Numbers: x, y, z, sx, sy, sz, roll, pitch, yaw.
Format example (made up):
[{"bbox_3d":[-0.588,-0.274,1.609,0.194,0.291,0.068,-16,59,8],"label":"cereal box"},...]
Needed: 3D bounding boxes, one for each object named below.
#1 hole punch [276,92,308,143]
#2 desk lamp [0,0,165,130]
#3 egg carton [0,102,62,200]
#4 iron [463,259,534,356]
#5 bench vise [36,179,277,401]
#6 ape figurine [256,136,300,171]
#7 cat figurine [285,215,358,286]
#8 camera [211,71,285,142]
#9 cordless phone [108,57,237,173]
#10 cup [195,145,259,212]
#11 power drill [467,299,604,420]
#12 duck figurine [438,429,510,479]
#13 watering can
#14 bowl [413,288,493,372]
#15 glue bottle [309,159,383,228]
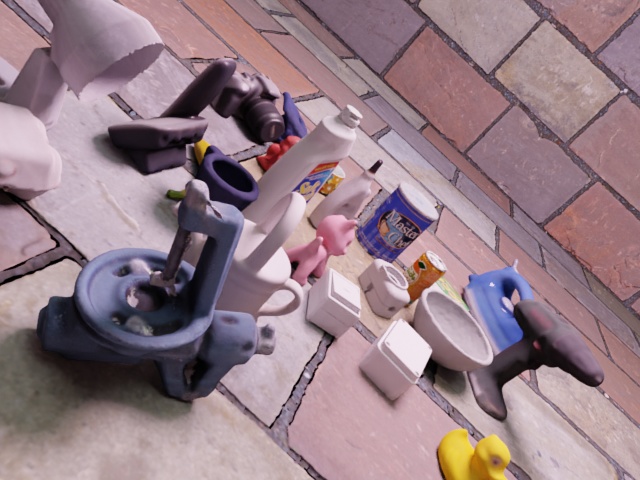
[{"bbox_3d":[-0.064,-0.260,1.263,0.101,0.091,0.108,32,26,-23],"label":"hole punch"},{"bbox_3d":[-0.315,-0.225,0.674,0.203,0.213,0.118,41,24,-5],"label":"desk lamp"},{"bbox_3d":[-0.347,-0.094,0.588,0.151,0.069,0.107,3,45,-55],"label":"egg carton"},{"bbox_3d":[0.418,0.154,1.262,0.119,0.141,0.258,32,26,-23],"label":"iron"},{"bbox_3d":[-0.118,0.043,0.529,0.208,0.219,0.121,13,38,-48],"label":"bench vise"},{"bbox_3d":[-0.068,-0.162,1.097,0.076,0.092,0.078,36,25,-14],"label":"ape figurine"},{"bbox_3d":[0.008,0.003,0.912,0.067,0.117,0.128,47,24,10],"label":"cat figurine"},{"bbox_3d":[-0.132,-0.277,1.175,0.144,0.100,0.136,11,39,-50],"label":"camera"},{"bbox_3d":[-0.205,-0.195,0.829,0.094,0.185,0.148,42,24,-1],"label":"cordless phone"},{"bbox_3d":[-0.153,-0.070,0.813,0.092,0.095,0.117,10,40,-51],"label":"cup"},{"bbox_3d":[0.364,0.215,0.997,0.076,0.208,0.229,33,26,-21],"label":"power drill"},{"bbox_3d":[0.218,0.300,0.785,0.078,0.086,0.104,24,30,-35],"label":"duck figurine"},{"bbox_3d":[-0.089,0.018,0.647,0.173,0.193,0.100,26,29,-33],"label":"watering can"},{"bbox_3d":[0.221,0.171,1.014,0.168,0.074,0.167,34,26,-19],"label":"bowl"},{"bbox_3d":[0.059,-0.084,1.063,0.078,0.173,0.037,14,37,-47],"label":"glue bottle"}]
